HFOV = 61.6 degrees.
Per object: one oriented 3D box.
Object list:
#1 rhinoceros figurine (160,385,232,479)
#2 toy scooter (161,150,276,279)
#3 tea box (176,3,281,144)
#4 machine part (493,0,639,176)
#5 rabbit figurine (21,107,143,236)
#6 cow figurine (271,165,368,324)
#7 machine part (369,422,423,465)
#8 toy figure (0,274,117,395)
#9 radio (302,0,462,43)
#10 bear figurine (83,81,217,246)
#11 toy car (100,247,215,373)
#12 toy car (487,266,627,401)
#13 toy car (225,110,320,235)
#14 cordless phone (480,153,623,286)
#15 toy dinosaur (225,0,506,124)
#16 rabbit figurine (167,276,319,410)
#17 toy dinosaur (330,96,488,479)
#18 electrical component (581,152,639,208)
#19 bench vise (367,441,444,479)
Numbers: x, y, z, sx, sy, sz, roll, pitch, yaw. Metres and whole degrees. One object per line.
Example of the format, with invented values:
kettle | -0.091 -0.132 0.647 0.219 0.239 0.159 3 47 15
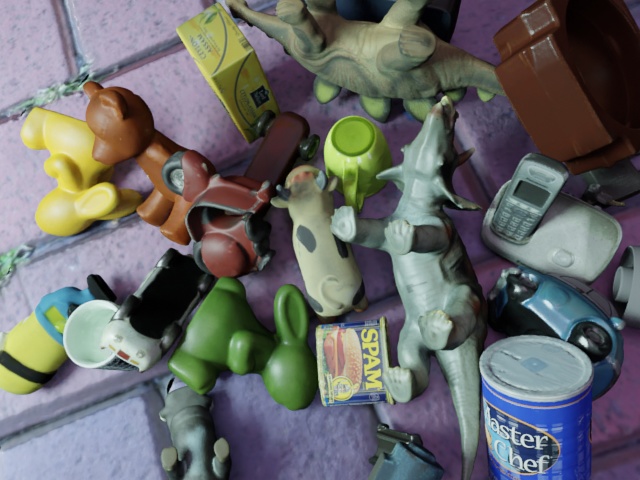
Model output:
rhinoceros figurine | -0.134 0.256 0.610 0.073 0.112 0.190 -16 64 -13
toy scooter | -0.101 -0.024 0.637 0.135 0.183 0.075 2 38 26
tea box | -0.115 -0.218 0.726 0.068 0.169 0.098 -33 69 -3
machine part | 0.308 -0.194 0.634 0.201 0.087 0.201 -40 98 -34
rabbit figurine | -0.337 -0.082 0.766 0.162 0.122 0.173 22 91 6
cow figurine | -0.001 -0.002 0.661 0.085 0.127 0.195 -16 73 1
machine part | 0.086 0.278 0.590 0.039 0.084 0.138 7 80 -33
toy figure | -0.349 0.123 0.703 0.180 0.082 0.089 -38 68 -6
radio | 0.077 -0.321 0.748 0.230 0.131 0.073 19 76 15
bear figurine | -0.225 -0.098 0.674 0.120 0.195 0.132 28 85 42
toy car | -0.188 0.075 0.647 0.073 0.202 0.056 35 116 -9
toy car | 0.274 0.094 0.607 0.103 0.109 0.162 -23 55 -27
toy car | -0.077 -0.081 0.734 0.089 0.053 0.202 28 90 9
cordless phone | 0.267 -0.029 0.595 0.147 0.184 0.089 29 75 17
toy dinosaur | 0.096 -0.229 0.678 0.472 0.198 0.105 19 77 8
rabbit figurine | -0.072 0.131 0.655 0.170 0.121 0.159 30 73 -1
toy dinosaur | 0.137 0.052 0.620 0.131 0.192 0.404 -15 87 46
electrical component | 0.372 -0.077 0.666 0.102 0.045 0.078 -18 72 3
bench vise | 0.094 0.322 0.492 0.241 0.128 0.223 29 72 7
